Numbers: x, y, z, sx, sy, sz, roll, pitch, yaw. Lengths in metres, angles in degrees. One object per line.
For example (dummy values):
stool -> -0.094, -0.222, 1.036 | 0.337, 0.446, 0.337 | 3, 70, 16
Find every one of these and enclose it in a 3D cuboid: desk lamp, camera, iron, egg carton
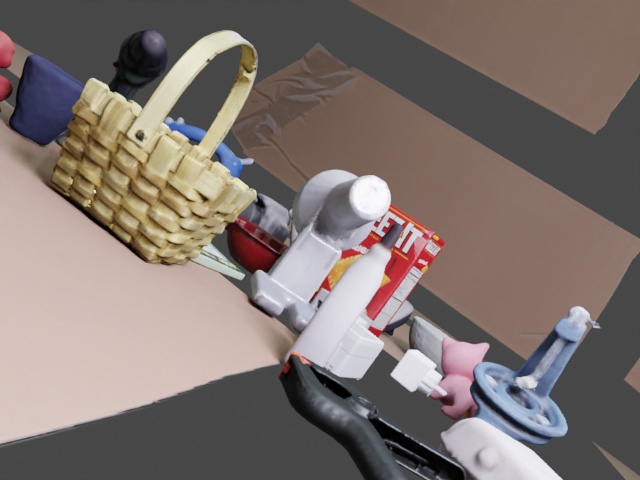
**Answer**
desk lamp -> 0.007, 0.003, 0.771 | 0.118, 0.213, 0.203 | 34, 3, -12
camera -> -0.136, -0.048, 1.085 | 0.137, 0.101, 0.142 | 33, 4, -37
iron -> -0.270, -0.173, 1.178 | 0.258, 0.141, 0.118 | 35, 3, -6
egg carton -> 0.165, 0.219, 0.493 | 0.107, 0.069, 0.150 | 34, 3, -22

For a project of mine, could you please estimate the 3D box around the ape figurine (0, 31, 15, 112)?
ape figurine -> -0.419, -0.221, 0.722 | 0.077, 0.092, 0.076 | 37, 3, 37

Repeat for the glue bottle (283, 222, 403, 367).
glue bottle -> 0.029, 0.056, 0.560 | 0.037, 0.173, 0.078 | 35, 3, 4

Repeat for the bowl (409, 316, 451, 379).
bowl -> 0.233, 0.226, 1.120 | 0.167, 0.074, 0.167 | 35, 3, -2

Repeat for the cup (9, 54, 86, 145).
cup -> -0.353, -0.176, 0.731 | 0.117, 0.095, 0.092 | 38, 4, 40

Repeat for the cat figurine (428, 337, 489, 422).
cat figurine -> 0.219, 0.205, 0.868 | 0.067, 0.117, 0.127 | 34, 3, -24

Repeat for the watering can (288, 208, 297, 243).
watering can -> 0.011, -0.004, 1.129 | 0.174, 0.194, 0.100 | 32, 4, -46

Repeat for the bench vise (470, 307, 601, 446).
bench vise -> 0.250, 0.174, 0.711 | 0.121, 0.219, 0.208 | 35, 3, 8

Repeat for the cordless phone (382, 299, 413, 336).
cordless phone -> 0.146, 0.092, 1.196 | 0.147, 0.185, 0.094 | 37, 3, 36

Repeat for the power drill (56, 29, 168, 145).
power drill -> -0.298, -0.214, 0.850 | 0.076, 0.208, 0.229 | 34, 3, -25

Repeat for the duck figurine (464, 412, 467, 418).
duck figurine -> 0.282, 0.265, 0.926 | 0.077, 0.086, 0.105 | 36, 3, 25
